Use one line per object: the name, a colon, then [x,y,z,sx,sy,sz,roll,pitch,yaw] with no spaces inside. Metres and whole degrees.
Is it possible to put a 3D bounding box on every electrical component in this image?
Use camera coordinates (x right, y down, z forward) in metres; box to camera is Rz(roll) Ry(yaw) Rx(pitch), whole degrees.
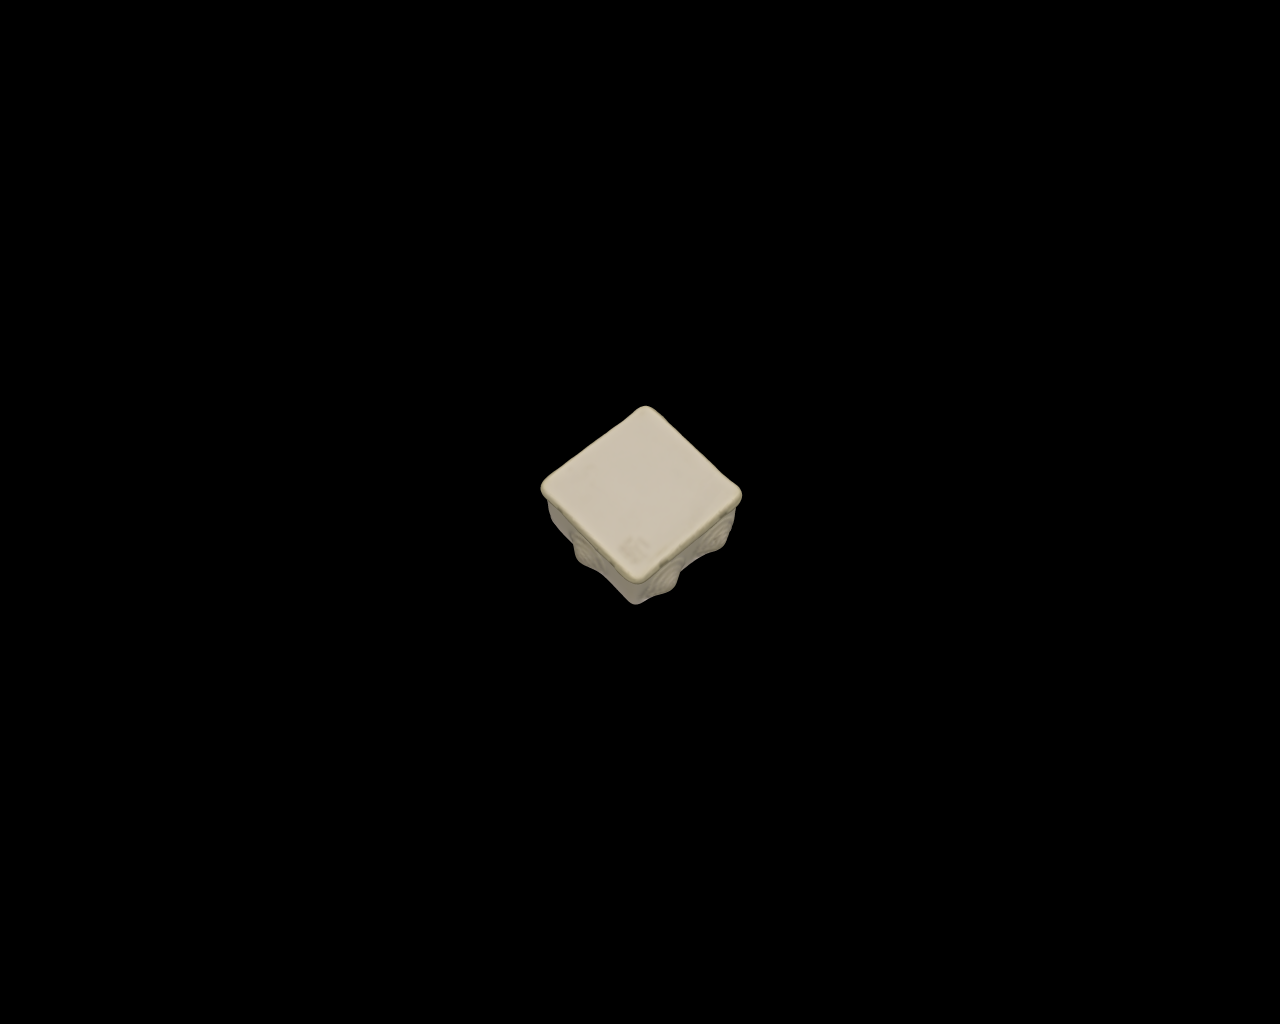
electrical component: [0.001,-0.003,0.650,0.100,0.100,0.048,-38,-22,-18]
